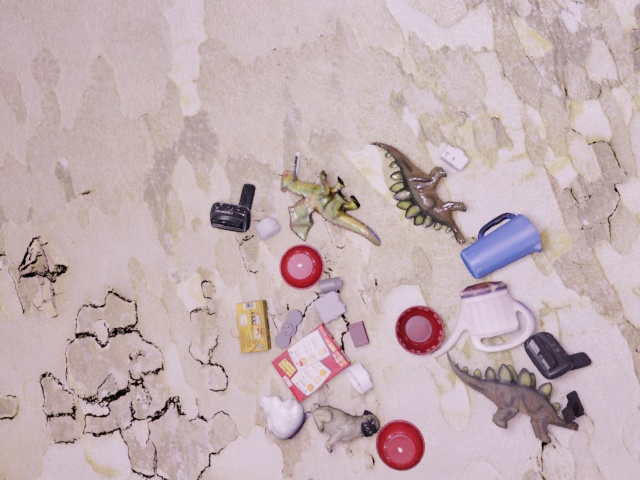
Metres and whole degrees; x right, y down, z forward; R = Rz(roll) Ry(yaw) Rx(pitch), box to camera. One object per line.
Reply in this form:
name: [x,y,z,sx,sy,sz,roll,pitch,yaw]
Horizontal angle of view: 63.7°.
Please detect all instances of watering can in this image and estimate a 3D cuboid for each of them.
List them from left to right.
watering can: [0.514,0.260,1.687,0.346,0.226,0.103,-15,-10,13]

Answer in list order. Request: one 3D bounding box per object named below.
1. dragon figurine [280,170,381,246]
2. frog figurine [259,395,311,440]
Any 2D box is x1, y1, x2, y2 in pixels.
dragon figurine: [0.005,-0.091,1.805,0.240,0.411,0.123,-36,-5,18]
frog figurine: [-0.130,0.572,1.700,0.159,0.135,0.124,40,23,-1]
